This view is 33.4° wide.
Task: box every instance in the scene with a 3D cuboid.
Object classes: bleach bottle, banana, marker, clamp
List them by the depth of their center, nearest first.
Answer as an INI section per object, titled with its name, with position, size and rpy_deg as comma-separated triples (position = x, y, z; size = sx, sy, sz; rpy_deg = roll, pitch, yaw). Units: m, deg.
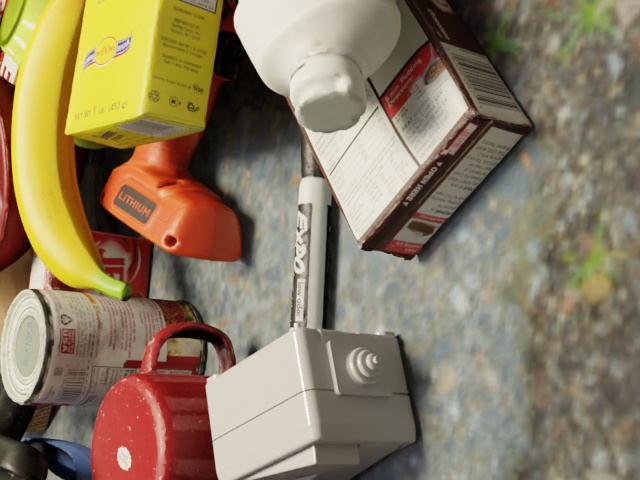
[bleach bottle]
position = 0.005, -0.161, 0.490
size = 0.103, 0.068, 0.251
rpy_deg = -26, 52, 33
[marker]
position = -0.004, 0.001, 0.551
size = 0.020, 0.020, 0.121
rpy_deg = -6, 78, 52
[banana]
position = -0.152, -0.055, 0.635
size = 0.070, 0.037, 0.198
rpy_deg = -12, 82, 13
[clamp]
position = -0.215, 0.145, 0.637
size = 0.164, 0.036, 0.210
rpy_deg = -49, 20, 5

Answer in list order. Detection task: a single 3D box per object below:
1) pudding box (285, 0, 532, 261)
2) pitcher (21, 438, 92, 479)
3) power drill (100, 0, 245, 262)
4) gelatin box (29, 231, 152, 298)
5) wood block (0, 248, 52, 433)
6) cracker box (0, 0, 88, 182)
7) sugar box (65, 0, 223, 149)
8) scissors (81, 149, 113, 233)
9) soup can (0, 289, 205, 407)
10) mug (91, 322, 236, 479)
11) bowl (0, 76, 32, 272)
[pudding box]
position = 0.035, -0.062, 0.497
size = 0.090, 0.039, 0.113
rpy_deg = -51, 44, 32
[pitcher]
position = -0.193, 0.215, 0.675
size = 0.243, 0.149, 0.145
rpy_deg = 2, 128, 56
[power drill]
position = -0.056, -0.086, 0.609
size = 0.185, 0.057, 0.188
rpy_deg = 29, 104, 51
[gelatin box]
position = -0.150, 0.038, 0.691
size = 0.030, 0.073, 0.089
rpy_deg = -1, 82, 52
[wood block]
position = -0.268, 0.043, 0.820
size = 0.206, 0.090, 0.091
rpy_deg = 63, 143, 38
[cracker box]
position = -0.241, -0.150, 0.850
size = 0.214, 0.071, 0.164
rpy_deg = 37, 113, 49
[sugar box]
position = -0.090, -0.143, 0.580
size = 0.094, 0.048, 0.176
rpy_deg = -3, 80, 52
[scissors]
position = -0.153, -0.031, 0.756
size = 0.096, 0.016, 0.202
rpy_deg = 31, 108, 50
[soup can]
position = -0.129, 0.066, 0.634
size = 0.069, 0.102, 0.068
rpy_deg = -13, 73, 51
[mug]
position = -0.067, 0.101, 0.563
size = 0.093, 0.081, 0.117
rpy_deg = -19, 68, 50
[bowl]
position = -0.223, -0.045, 0.719
size = 0.162, 0.055, 0.162
rpy_deg = 6, 98, 48
